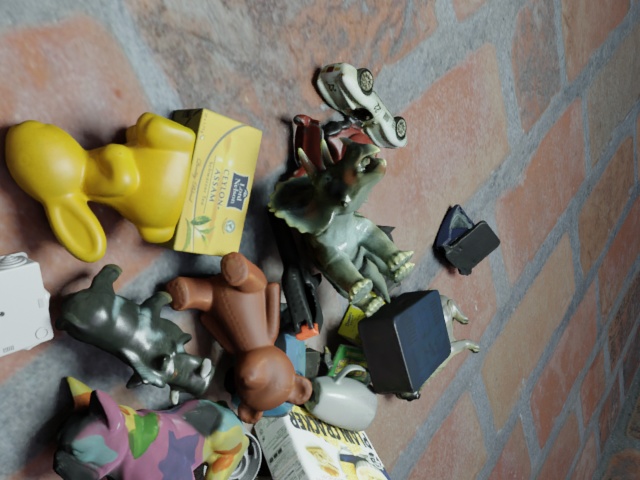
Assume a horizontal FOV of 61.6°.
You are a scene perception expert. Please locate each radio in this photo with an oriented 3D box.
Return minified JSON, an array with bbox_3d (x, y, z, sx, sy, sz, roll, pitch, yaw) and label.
[{"bbox_3d":[0.156,0.172,0.940,0.229,0.073,0.131,-15,92,-58],"label":"radio"}]

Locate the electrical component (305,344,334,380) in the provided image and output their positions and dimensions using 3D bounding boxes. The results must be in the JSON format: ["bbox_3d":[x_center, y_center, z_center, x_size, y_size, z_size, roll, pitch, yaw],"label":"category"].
[{"bbox_3d":[-0.025,0.203,0.868,0.102,0.045,0.078,19,83,-48],"label":"electrical component"}]

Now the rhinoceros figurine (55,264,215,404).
[{"bbox_3d":[-0.197,0.110,0.600,0.073,0.112,0.190,-41,123,9],"label":"rhinoceros figurine"}]

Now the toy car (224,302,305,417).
[{"bbox_3d":[-0.069,0.169,0.785,0.103,0.109,0.161,37,56,-74],"label":"toy car"}]

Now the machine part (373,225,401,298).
[{"bbox_3d":[0.119,0.041,0.995,0.084,0.039,0.138,-28,120,-34],"label":"machine part"}]

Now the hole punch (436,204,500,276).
[{"bbox_3d":[0.308,-0.001,1.166,0.116,0.092,0.142,-44,137,7],"label":"hole punch"}]

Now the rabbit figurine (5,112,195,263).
[{"bbox_3d":[-0.234,-0.063,0.560,0.173,0.122,0.162,12,98,-33],"label":"rabbit figurine"}]

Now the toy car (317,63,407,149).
[{"bbox_3d":[0.072,-0.207,0.863,0.201,0.074,0.056,41,66,-43],"label":"toy car"}]

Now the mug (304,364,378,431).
[{"bbox_3d":[0.034,0.251,0.868,0.107,0.081,0.109,20,105,-32],"label":"mug"}]

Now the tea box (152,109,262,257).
[{"bbox_3d":[-0.142,-0.068,0.669,0.098,0.068,0.169,10,90,-47],"label":"tea box"}]

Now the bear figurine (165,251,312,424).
[{"bbox_3d":[-0.098,0.129,0.681,0.132,0.120,0.196,32,38,-68],"label":"bear figurine"}]

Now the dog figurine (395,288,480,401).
[{"bbox_3d":[0.201,0.209,1.086,0.190,0.121,0.172,-28,85,-21],"label":"dog figurine"}]

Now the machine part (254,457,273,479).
[{"bbox_3d":[-0.033,0.398,0.879,0.243,0.079,0.079,29,77,-47],"label":"machine part"}]

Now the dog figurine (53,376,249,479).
[{"bbox_3d":[-0.203,0.227,0.641,0.191,0.109,0.219,-47,125,-33],"label":"dog figurine"}]

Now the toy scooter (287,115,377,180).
[{"bbox_3d":[0.013,-0.138,0.816,0.184,0.075,0.135,-32,122,-33],"label":"toy scooter"}]

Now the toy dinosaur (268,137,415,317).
[{"bbox_3d":[0.032,0.005,0.777,0.131,0.192,0.404,-39,163,-9],"label":"toy dinosaur"}]
